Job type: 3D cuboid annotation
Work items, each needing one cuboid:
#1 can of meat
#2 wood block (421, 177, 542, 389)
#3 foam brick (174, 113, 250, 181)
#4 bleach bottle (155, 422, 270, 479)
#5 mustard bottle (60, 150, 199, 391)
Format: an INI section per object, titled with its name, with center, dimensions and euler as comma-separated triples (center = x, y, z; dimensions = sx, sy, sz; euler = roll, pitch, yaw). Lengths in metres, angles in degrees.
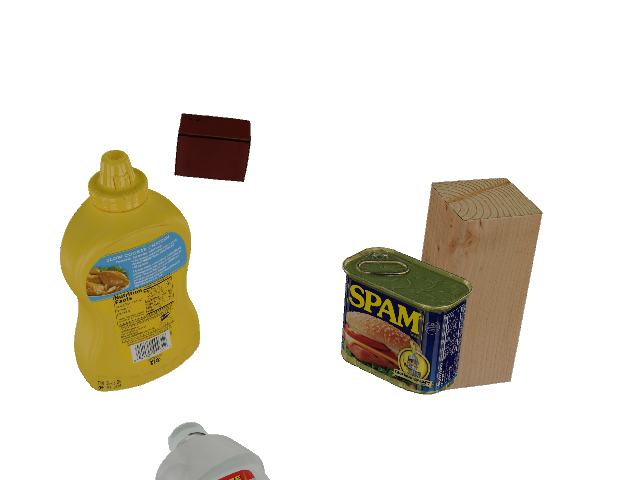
[can of meat]
center = 0.064, 0.064, 0.841
dimensions = 0.102, 0.084, 0.057
euler = 23, 33, 34
[wood block]
center = 0.161, 0.047, 1.138
dimensions = 0.090, 0.206, 0.090
euler = -5, 29, -16
[foam brick]
center = -0.116, -0.101, 1.153
dimensions = 0.078, 0.051, 0.053
euler = 6, 31, -5
[bleach bottle]
center = -0.062, 0.212, 0.715
dimensions = 0.102, 0.068, 0.251
euler = -15, 34, -17
[mustard bottle]
center = -0.141, 0.019, 0.782
dimensions = 0.096, 0.192, 0.058
euler = -21, 43, -26
